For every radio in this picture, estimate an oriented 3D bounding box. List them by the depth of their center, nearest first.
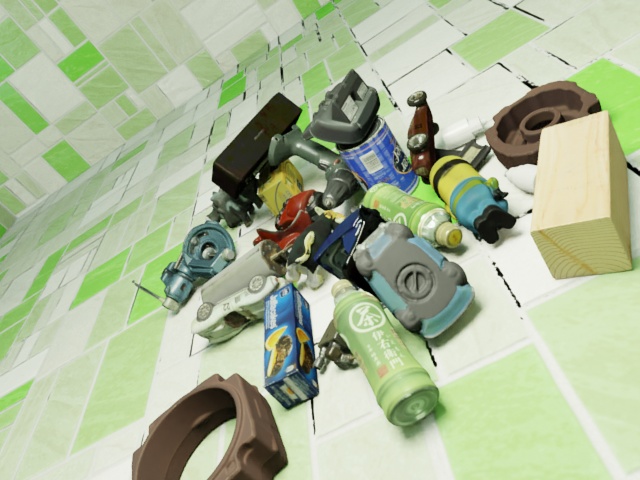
[{"bbox_3d":[-0.139,-0.201,1.166,0.229,0.073,0.131,-52,1,-23],"label":"radio"}]

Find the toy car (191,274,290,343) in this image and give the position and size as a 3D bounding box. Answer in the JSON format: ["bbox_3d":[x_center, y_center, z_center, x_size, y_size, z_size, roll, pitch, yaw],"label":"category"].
[{"bbox_3d":[-0.138,0.123,0.954,0.202,0.073,0.056,-28,49,17],"label":"toy car"}]

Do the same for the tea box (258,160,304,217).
[{"bbox_3d":[-0.087,-0.125,1.224,0.068,0.098,0.170,-31,32,14],"label":"tea box"}]

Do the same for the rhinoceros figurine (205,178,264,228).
[{"bbox_3d":[-0.205,-0.085,1.277,0.190,0.112,0.073,-40,28,39],"label":"rhinoceros figurine"}]

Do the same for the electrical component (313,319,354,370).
[{"bbox_3d":[0.037,0.142,0.781,0.078,0.045,0.102,-46,11,51],"label":"electrical component"}]

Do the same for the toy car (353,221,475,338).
[{"bbox_3d":[0.123,0.056,0.736,0.109,0.162,0.103,-46,-15,-5],"label":"toy car"}]

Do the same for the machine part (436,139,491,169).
[{"bbox_3d":[0.236,-0.145,0.968,0.139,0.039,0.084,17,68,53],"label":"machine part"}]

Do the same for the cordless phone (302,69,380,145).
[{"bbox_3d":[0.013,-0.215,0.996,0.184,0.088,0.146,-23,32,46],"label":"cordless phone"}]

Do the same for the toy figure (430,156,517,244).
[{"bbox_3d":[0.228,-0.069,0.817,0.082,0.089,0.180,-25,29,7],"label":"toy figure"}]

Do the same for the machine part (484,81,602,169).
[{"bbox_3d":[0.358,-0.179,0.863,0.179,0.056,0.179,-27,32,19],"label":"machine part"}]

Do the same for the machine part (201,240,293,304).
[{"bbox_3d":[-0.141,0.073,1.002,0.243,0.079,0.079,-36,28,25],"label":"machine part"}]

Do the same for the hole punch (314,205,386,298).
[{"bbox_3d":[0.067,0.022,0.832,0.092,0.142,0.116,5,62,55],"label":"hole punch"}]

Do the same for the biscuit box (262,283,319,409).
[{"bbox_3d":[-0.048,0.155,0.829,0.059,0.062,0.203,-30,31,13],"label":"biscuit box"}]

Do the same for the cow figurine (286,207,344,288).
[{"bbox_3d":[-0.003,-0.004,0.953,0.068,0.098,0.167,18,56,16],"label":"cow figurine"}]

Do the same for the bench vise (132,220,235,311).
[{"bbox_3d":[-0.253,0.052,1.137,0.241,0.128,0.223,-3,43,55],"label":"bench vise"}]

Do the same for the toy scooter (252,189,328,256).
[{"bbox_3d":[-0.063,-0.027,1.079,0.135,0.075,0.184,-2,48,32],"label":"toy scooter"}]

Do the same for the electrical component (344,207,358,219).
[{"bbox_3d":[0.073,-0.020,0.940,0.063,0.094,0.021,27,61,17],"label":"electrical component"}]

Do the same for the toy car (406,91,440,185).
[{"bbox_3d":[0.180,-0.184,0.952,0.053,0.089,0.202,-18,41,24],"label":"toy car"}]

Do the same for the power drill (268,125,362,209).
[{"bbox_3d":[-0.001,-0.156,1.094,0.208,0.085,0.232,21,40,23],"label":"power drill"}]

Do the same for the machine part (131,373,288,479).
[{"bbox_3d":[-0.157,0.295,0.732,0.201,0.087,0.201,-39,30,1],"label":"machine part"}]
